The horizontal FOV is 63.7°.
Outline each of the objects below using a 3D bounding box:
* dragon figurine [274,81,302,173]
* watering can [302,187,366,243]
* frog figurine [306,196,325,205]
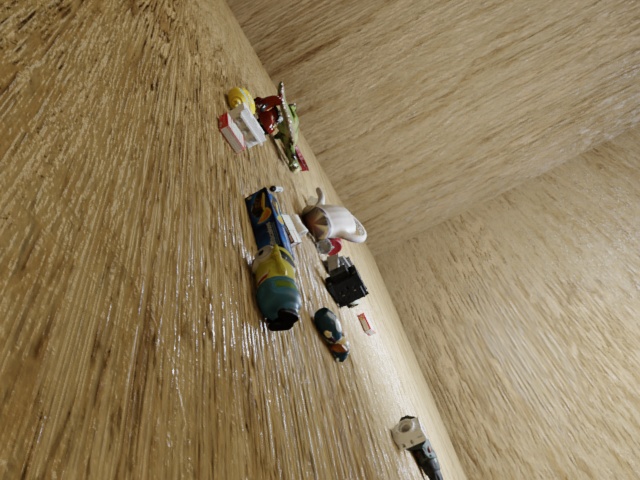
[{"bbox_3d":[-0.120,-0.419,2.088,0.402,0.122,0.248,81,-7,-61],"label":"dragon figurine"},{"bbox_3d":[0.023,-0.095,1.922,0.225,0.102,0.353,-3,37,-43],"label":"watering can"},{"bbox_3d":[0.007,-0.110,2.182,0.159,0.120,0.141,22,33,-17],"label":"frog figurine"}]
